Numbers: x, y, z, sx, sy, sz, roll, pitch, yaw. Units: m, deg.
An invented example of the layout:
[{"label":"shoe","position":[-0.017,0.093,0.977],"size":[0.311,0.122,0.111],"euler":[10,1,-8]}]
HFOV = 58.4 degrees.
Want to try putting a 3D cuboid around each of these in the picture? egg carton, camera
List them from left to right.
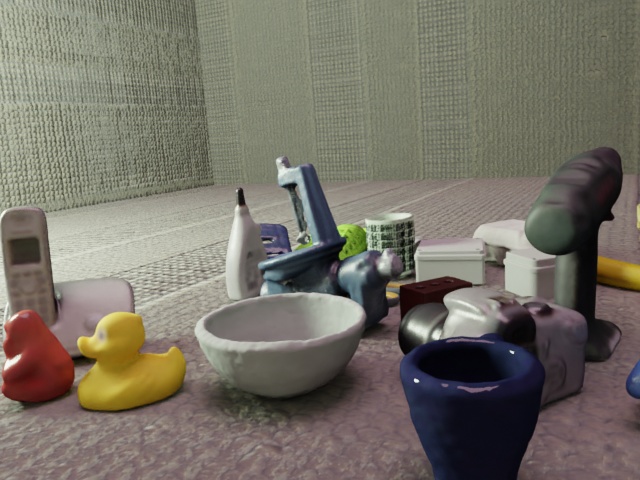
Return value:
[{"label":"camera","position":[0.147,0.089,0.528],"size":[0.143,0.101,0.136],"euler":[-9,12,-27]},{"label":"egg carton","position":[0.344,0.007,0.999],"size":[0.107,0.069,0.150],"euler":[-9,11,-26]}]

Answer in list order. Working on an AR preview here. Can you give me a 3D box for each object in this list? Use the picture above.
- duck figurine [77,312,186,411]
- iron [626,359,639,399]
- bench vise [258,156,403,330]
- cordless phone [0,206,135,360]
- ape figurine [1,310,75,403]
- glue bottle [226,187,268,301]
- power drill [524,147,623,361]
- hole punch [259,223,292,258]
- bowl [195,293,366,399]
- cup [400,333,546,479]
[{"label":"duck figurine","position":[-0.188,0.113,0.565],"size":[0.104,0.086,0.077],"euler":[-6,11,-10]},{"label":"iron","position":[0.364,0.064,0.470],"size":[0.259,0.141,0.118],"euler":[-11,12,-34]},{"label":"bench vise","position":[0.011,0.000,0.736],"size":[0.207,0.220,0.122],"euler":[0,11,19]},{"label":"cordless phone","position":[-0.303,0.049,0.683],"size":[0.148,0.185,0.094],"euler":[-7,11,-17]},{"label":"ape figurine","position":[-0.292,0.115,0.578],"size":[0.076,0.092,0.078],"euler":[-2,11,11]},{"label":"glue bottle","position":[-0.116,0.004,0.895],"size":[0.037,0.173,0.078],"euler":[3,12,33]},{"label":"power drill","position":[0.279,0.010,0.612],"size":[0.075,0.208,0.230],"euler":[4,13,36]},{"label":"hole punch","position":[-0.101,0.020,1.031],"size":[0.109,0.091,0.101],"euler":[-6,10,-10]},{"label":"bowl","position":[-0.035,0.109,0.564],"size":[0.167,0.075,0.167],"euler":[-4,10,1]},{"label":"cup","position":[0.106,0.120,0.391],"size":[0.091,0.095,0.118],"euler":[2,12,28]}]
